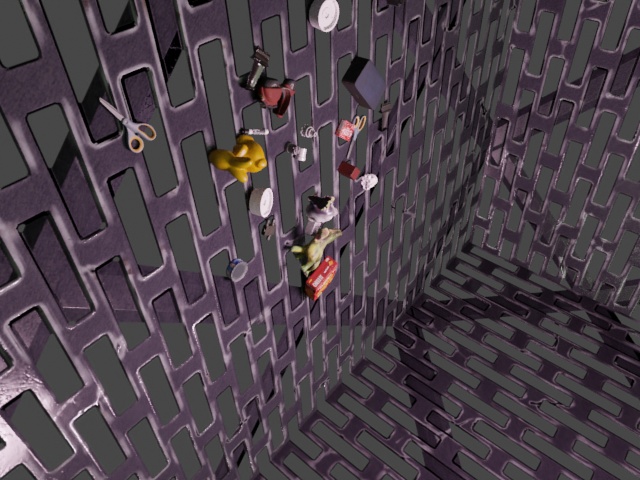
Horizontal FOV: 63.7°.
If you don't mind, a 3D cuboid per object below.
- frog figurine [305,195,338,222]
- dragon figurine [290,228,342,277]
[{"bbox_3d":[0.007,-0.112,2.230,0.138,0.125,0.155,-15,144,-10],"label":"frog figurine"},{"bbox_3d":[0.003,0.043,2.275,0.243,0.123,0.405,-35,164,-3],"label":"dragon figurine"}]
